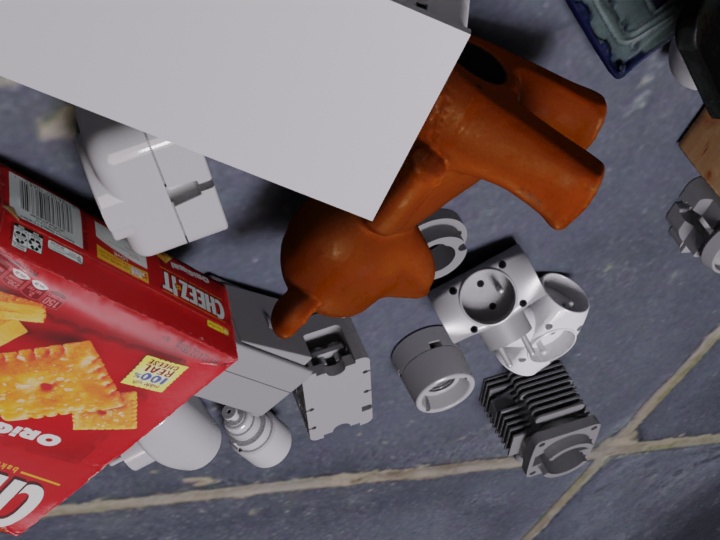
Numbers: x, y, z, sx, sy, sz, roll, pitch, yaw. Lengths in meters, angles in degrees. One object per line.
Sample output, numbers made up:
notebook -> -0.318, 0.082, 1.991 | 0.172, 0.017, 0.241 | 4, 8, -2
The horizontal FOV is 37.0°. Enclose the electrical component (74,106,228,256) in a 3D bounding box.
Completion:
electrical component -> -0.113, -0.055, 0.570 | 0.059, 0.053, 0.095 | -20, 144, -7

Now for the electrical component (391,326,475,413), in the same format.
electrical component -> 0.059, 0.079, 0.847 | 0.055, 0.047, 0.055 | -16, 143, -12

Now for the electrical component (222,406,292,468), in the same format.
electrical component -> -0.083, 0.123, 0.824 | 0.040, 0.040, 0.078 | -29, 144, 6

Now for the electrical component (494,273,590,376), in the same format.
electrical component -> 0.128, 0.043, 0.845 | 0.079, 0.044, 0.077 | 4, 134, -32

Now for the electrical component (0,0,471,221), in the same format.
electrical component -> -0.057, -0.110, 0.469 | 0.186, 0.060, 0.105 | 21, 130, -9

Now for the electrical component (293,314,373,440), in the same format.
electrical component -> -0.025, 0.072, 0.782 | 0.050, 0.055, 0.089 | -17, 144, -11

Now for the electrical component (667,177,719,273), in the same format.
electrical component -> 0.278, -0.035, 0.825 | 0.058, 0.057, 0.078 | -4, 139, -27

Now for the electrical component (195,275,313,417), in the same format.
electrical component -> -0.084, 0.047, 0.709 | 0.061, 0.061, 0.096 | -40, 142, 20

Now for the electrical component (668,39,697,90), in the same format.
electrical component -> 0.230, -0.135, 0.683 | 0.062, 0.048, 0.048 | 2, 137, -43

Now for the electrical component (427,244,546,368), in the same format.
electrical component -> 0.101, 0.033, 0.794 | 0.077, 0.079, 0.044 | -28, -176, 4

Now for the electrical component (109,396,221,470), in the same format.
electrical component -> -0.151, 0.118, 0.774 | 0.079, 0.044, 0.077 | -28, 144, 3
